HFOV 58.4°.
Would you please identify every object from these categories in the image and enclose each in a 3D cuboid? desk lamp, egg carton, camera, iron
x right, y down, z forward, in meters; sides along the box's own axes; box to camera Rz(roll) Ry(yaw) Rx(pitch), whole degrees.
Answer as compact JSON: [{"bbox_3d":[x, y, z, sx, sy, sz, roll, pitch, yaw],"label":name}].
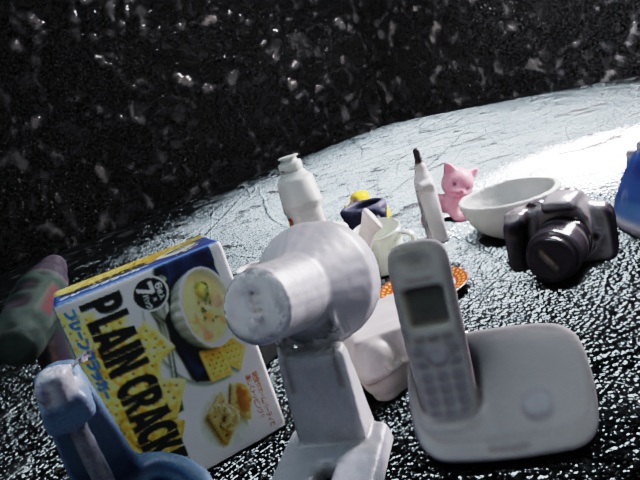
[{"bbox_3d":[-0.006,0.101,0.498,0.117,0.214,0.203,-13,15,18],"label":"desk lamp"},{"bbox_3d":[0.076,0.115,0.643,0.107,0.069,0.150,-19,14,-5],"label":"egg carton"},{"bbox_3d":[0.307,-0.007,0.765,0.142,0.101,0.137,-5,19,40],"label":"camera"},{"bbox_3d":[0.472,-0.077,0.752,0.119,0.141,0.257,-21,15,-13],"label":"iron"}]

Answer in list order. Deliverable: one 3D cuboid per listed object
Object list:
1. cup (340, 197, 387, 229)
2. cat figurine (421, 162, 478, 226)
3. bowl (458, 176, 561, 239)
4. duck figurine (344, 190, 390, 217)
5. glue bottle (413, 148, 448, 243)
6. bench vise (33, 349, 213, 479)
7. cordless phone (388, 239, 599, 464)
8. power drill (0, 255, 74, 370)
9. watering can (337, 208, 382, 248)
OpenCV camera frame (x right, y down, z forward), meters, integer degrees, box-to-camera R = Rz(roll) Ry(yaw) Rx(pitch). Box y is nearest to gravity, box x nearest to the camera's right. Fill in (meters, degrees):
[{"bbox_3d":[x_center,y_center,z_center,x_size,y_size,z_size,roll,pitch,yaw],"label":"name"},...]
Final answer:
[{"bbox_3d":[0.100,-0.024,1.087,0.092,0.095,0.117,-24,16,-23],"label":"cup"},{"bbox_3d":[0.253,-0.097,1.134,0.127,0.118,0.067,-11,16,23],"label":"cat figurine"},{"bbox_3d":[0.320,-0.047,0.954,0.167,0.075,0.167,-16,14,5],"label":"bowl"},{"bbox_3d":[0.101,-0.070,1.278,0.104,0.086,0.077,-20,15,-9],"label":"duck figurine"},{"bbox_3d":[0.194,-0.083,1.037,0.037,0.173,0.078,-16,14,4],"label":"glue bottle"},{"bbox_3d":[-0.155,0.173,0.391,0.206,0.220,0.122,-2,21,46],"label":"bench vise"},{"bbox_3d":[0.134,0.082,0.464,0.147,0.185,0.094,-13,15,15],"label":"cordless phone"},{"bbox_3d":[-0.357,0.139,0.777,0.075,0.208,0.229,-19,14,-6],"label":"power drill"},{"bbox_3d":[0.008,0.003,0.892,0.173,0.194,0.100,-22,15,-16],"label":"watering can"}]
